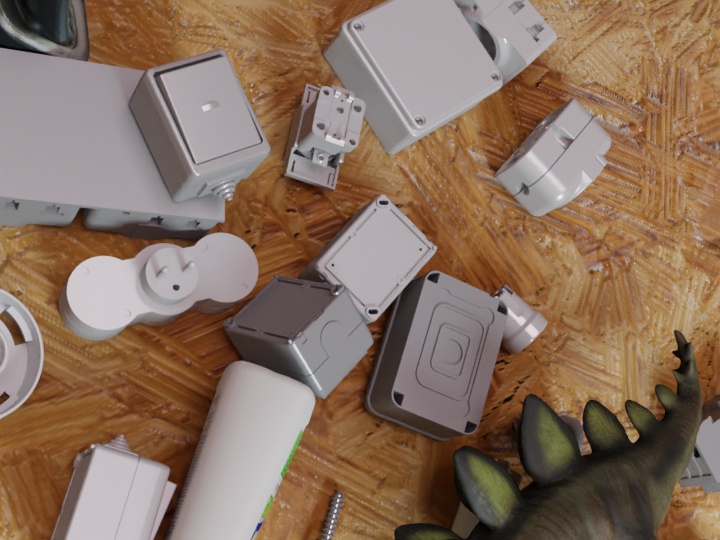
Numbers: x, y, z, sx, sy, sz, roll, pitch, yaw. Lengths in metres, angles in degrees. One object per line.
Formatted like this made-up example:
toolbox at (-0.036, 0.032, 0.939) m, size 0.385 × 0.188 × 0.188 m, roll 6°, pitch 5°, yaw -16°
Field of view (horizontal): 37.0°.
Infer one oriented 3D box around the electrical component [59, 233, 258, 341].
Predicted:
electrical component at (-0.135, 0.007, 0.749) m, size 0.138 × 0.074 × 0.052 m, roll -13°, pitch 80°, yaw -27°

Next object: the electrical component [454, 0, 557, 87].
electrical component at (0.117, -0.213, 0.944) m, size 0.089 × 0.050 × 0.056 m, roll 49°, pitch 61°, yaw -4°

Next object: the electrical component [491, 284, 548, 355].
electrical component at (0.123, 0.040, 0.878) m, size 0.046 × 0.040 × 0.040 m, roll 45°, pitch 62°, yaw 1°

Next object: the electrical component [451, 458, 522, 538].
electrical component at (0.098, 0.183, 0.820) m, size 0.043 × 0.043 × 0.081 m, roll 29°, pitch 65°, yaw -14°

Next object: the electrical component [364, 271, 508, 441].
electrical component at (0.057, 0.067, 0.825) m, size 0.078 × 0.057 × 0.113 m, roll 24°, pitch 70°, yaw -17°

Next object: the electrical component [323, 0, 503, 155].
electrical component at (0.045, -0.169, 0.894) m, size 0.109 × 0.056 × 0.108 m, roll -33°, pitch 90°, yaw -29°

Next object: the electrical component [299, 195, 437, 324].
electrical component at (0.000, 0.000, 0.824) m, size 0.062 × 0.061 × 0.096 m, roll 44°, pitch 70°, yaw -6°

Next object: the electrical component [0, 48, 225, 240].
electrical component at (-0.193, -0.085, 0.758) m, size 0.186 × 0.060 × 0.105 m, roll 5°, pitch 72°, yaw -23°

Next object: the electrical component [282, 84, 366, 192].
electrical component at (-0.027, -0.108, 0.839) m, size 0.042 × 0.064 × 0.081 m, roll 17°, pitch 69°, yaw -18°

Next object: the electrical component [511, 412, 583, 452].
electrical component at (0.149, 0.133, 0.861) m, size 0.046 × 0.040 × 0.040 m, roll 15°, pitch 69°, yaw -14°

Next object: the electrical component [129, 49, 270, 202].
electrical component at (-0.106, -0.093, 0.730) m, size 0.062 × 0.061 × 0.096 m, roll -23°, pitch 85°, yaw -28°

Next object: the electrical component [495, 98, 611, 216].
electrical component at (0.171, -0.094, 0.930) m, size 0.059 × 0.054 × 0.095 m, roll 46°, pitch 62°, yaw -6°

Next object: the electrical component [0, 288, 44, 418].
electrical component at (-0.260, 0.056, 0.697) m, size 0.099 × 0.064 × 0.099 m, roll 11°, pitch 72°, yaw -37°

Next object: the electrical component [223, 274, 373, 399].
electrical component at (-0.047, 0.048, 0.775) m, size 0.061 × 0.096 × 0.061 m, roll -46°, pitch 123°, yaw -28°

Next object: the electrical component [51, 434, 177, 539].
electrical component at (-0.161, 0.156, 0.699) m, size 0.061 × 0.062 × 0.096 m, roll 21°, pitch 67°, yaw -18°
